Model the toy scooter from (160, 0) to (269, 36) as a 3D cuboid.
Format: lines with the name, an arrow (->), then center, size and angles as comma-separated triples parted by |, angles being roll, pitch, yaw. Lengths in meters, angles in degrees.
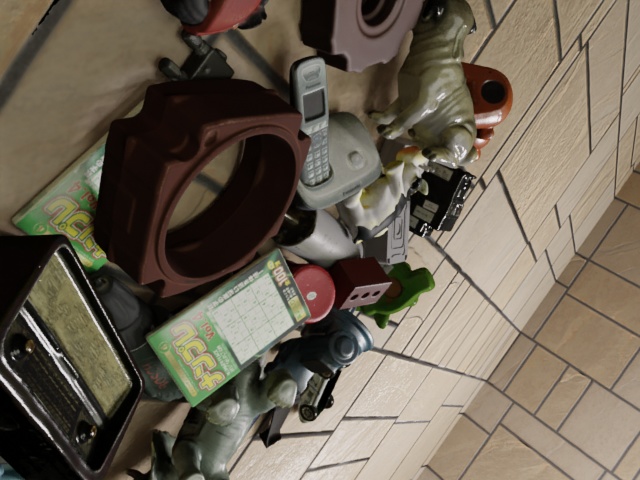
toy scooter -> -0.058, -0.258, 0.459 | 0.135, 0.075, 0.183 | -4, 118, -53

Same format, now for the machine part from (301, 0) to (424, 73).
machine part -> 0.054, -0.277, 0.605 | 0.179, 0.056, 0.179 | -35, 145, -30

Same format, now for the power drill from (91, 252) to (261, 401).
power drill -> -0.156, 0.086, 0.648 | 0.207, 0.086, 0.231 | -37, 144, -34

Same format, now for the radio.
radio -> -0.246, 0.118, 0.486 | 0.131, 0.073, 0.229 | -80, 165, -48

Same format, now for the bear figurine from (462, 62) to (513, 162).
bear figurine -> 0.235, -0.206, 0.885 | 0.196, 0.132, 0.120 | 102, -11, -83

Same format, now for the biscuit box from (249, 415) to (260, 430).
biscuit box -> -0.168, 0.317, 0.867 | 0.202, 0.059, 0.062 | -55, 150, 0

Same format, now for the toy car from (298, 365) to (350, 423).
toy car -> 0.007, 0.285, 1.077 | 0.073, 0.056, 0.201 | -19, 135, -53

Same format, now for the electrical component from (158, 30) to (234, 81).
electrical component -> -0.114, -0.158, 0.524 | 0.063, 0.021, 0.094 | -54, 149, -3

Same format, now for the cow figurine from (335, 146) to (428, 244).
cow figurine -> 0.100, -0.067, 0.776 | 0.167, 0.068, 0.098 | -34, 115, -21

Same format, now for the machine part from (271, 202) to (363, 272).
machine part -> -0.002, -0.002, 0.768 | 0.079, 0.079, 0.243 | -54, 149, -1

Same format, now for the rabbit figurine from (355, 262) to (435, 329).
rabbit figurine -> 0.135, 0.088, 1.000 | 0.159, 0.121, 0.170 | -58, 170, 10

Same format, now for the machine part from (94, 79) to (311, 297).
machine part -> -0.111, -0.051, 0.539 | 0.201, 0.087, 0.200 | -24, 145, -51

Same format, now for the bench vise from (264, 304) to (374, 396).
bench vise -> 0.020, 0.138, 0.864 | 0.240, 0.129, 0.223 | -52, -179, -28

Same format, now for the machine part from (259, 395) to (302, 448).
machine part -> -0.076, 0.328, 1.022 | 0.084, 0.039, 0.138 | -10, 126, -56

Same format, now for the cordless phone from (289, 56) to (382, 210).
cordless phone -> 0.009, -0.140, 0.653 | 0.146, 0.089, 0.184 | -30, 137, -33

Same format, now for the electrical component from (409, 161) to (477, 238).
electrical component -> 0.184, -0.074, 0.914 | 0.058, 0.115, 0.134 | 3, 118, -50

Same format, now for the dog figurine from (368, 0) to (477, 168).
dog figurine -> 0.174, -0.207, 0.711 | 0.172, 0.121, 0.190 | 19, 115, -26

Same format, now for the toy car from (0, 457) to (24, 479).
toy car -> -0.318, 0.211, 0.531 | 0.161, 0.109, 0.103 | 32, 76, -67

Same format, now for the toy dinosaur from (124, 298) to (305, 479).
toy dinosaur -> -0.142, 0.246, 0.749 | 0.131, 0.192, 0.404 | 36, 83, -28
